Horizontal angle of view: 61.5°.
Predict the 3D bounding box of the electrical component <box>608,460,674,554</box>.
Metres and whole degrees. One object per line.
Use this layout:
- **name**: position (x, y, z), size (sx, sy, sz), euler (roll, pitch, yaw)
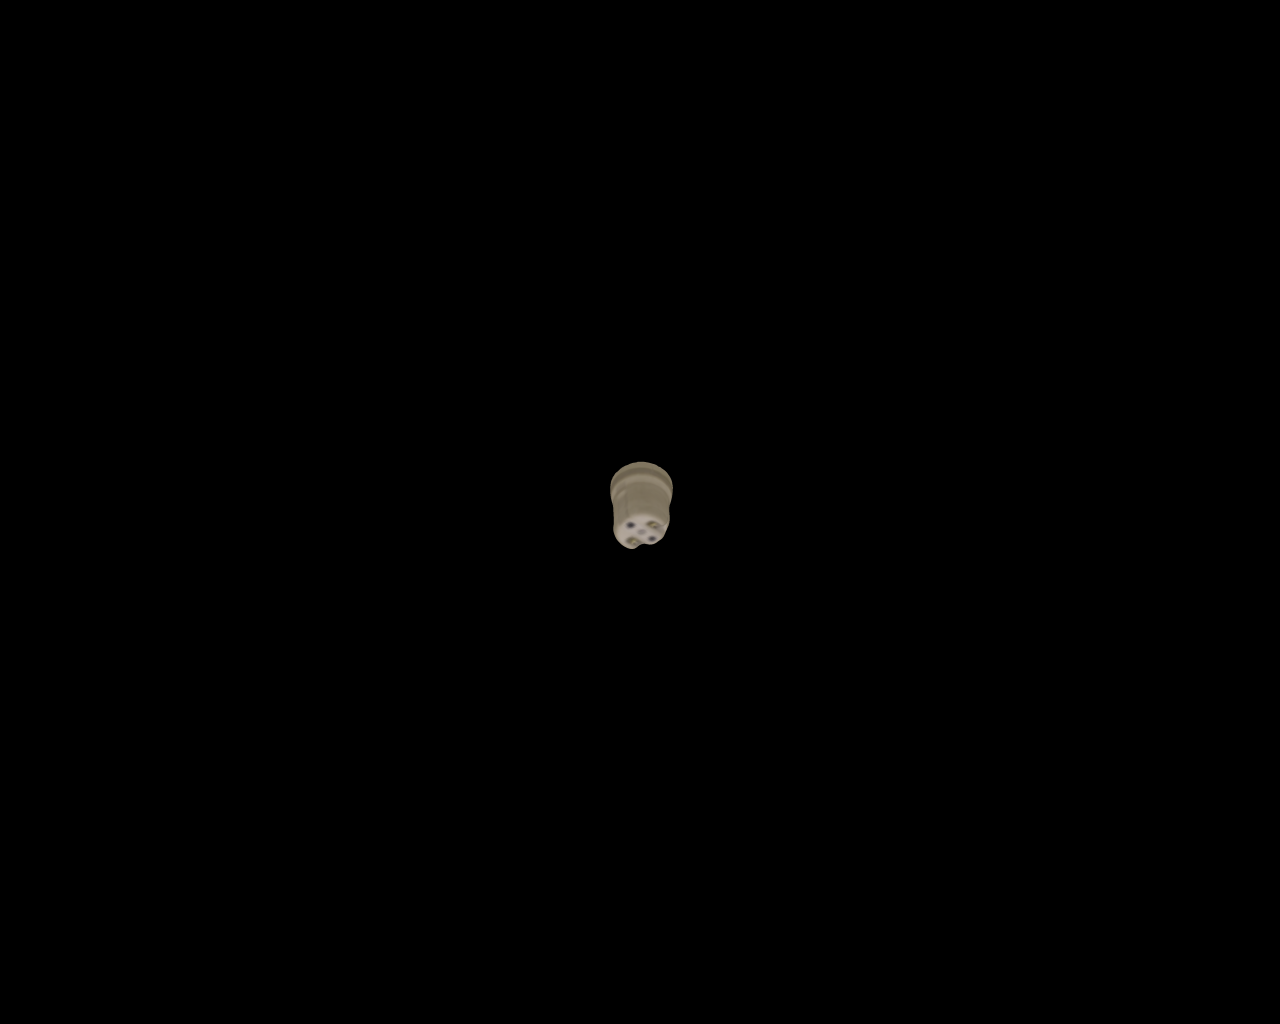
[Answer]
- **electrical component**: position (0.001, -0.003, 0.650), size (0.040, 0.040, 0.046), euler (0, 41, 0)
